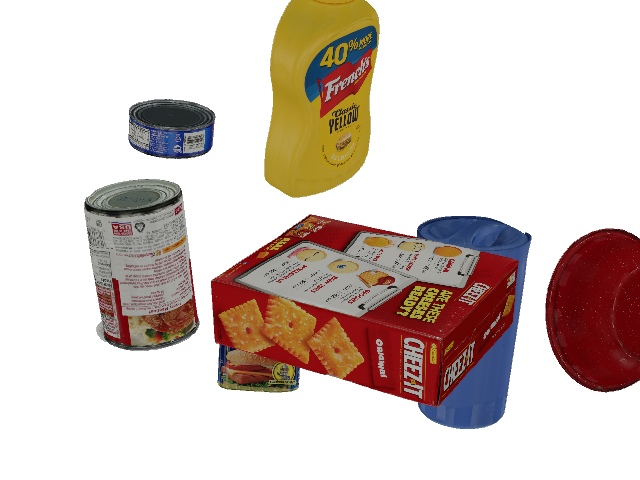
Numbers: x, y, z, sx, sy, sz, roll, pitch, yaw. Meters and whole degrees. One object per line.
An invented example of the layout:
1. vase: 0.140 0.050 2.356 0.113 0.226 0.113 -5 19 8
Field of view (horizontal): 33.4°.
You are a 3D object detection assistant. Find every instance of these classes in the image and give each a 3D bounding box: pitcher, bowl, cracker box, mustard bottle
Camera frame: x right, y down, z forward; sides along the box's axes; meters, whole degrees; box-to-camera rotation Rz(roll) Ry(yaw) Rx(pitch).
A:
1. pitcher: 0.167 0.100 1.281 0.149 0.243 0.145 6 18 12
2. bowl: 0.297 0.069 1.028 0.161 0.162 0.055 0 0 -28
3. cracker box: 0.039 0.054 0.915 0.214 0.072 0.163 13 28 28
4. mustard bottle: 0.003 -0.131 0.811 0.096 0.192 0.058 -29 49 -35

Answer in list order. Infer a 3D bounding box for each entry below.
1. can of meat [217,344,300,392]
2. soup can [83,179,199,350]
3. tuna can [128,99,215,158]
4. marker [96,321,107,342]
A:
1. can of meat: -0.071 0.130 1.254 0.102 0.084 0.057 4 13 -1
2. soup can: -0.124 0.016 0.739 0.068 0.102 0.068 -4 21 1
3. tuna can: -0.149 -0.112 1.067 0.086 0.034 0.086 5 25 -3
4. marker: -0.160 0.055 0.965 0.020 0.020 0.121 0 25 27
